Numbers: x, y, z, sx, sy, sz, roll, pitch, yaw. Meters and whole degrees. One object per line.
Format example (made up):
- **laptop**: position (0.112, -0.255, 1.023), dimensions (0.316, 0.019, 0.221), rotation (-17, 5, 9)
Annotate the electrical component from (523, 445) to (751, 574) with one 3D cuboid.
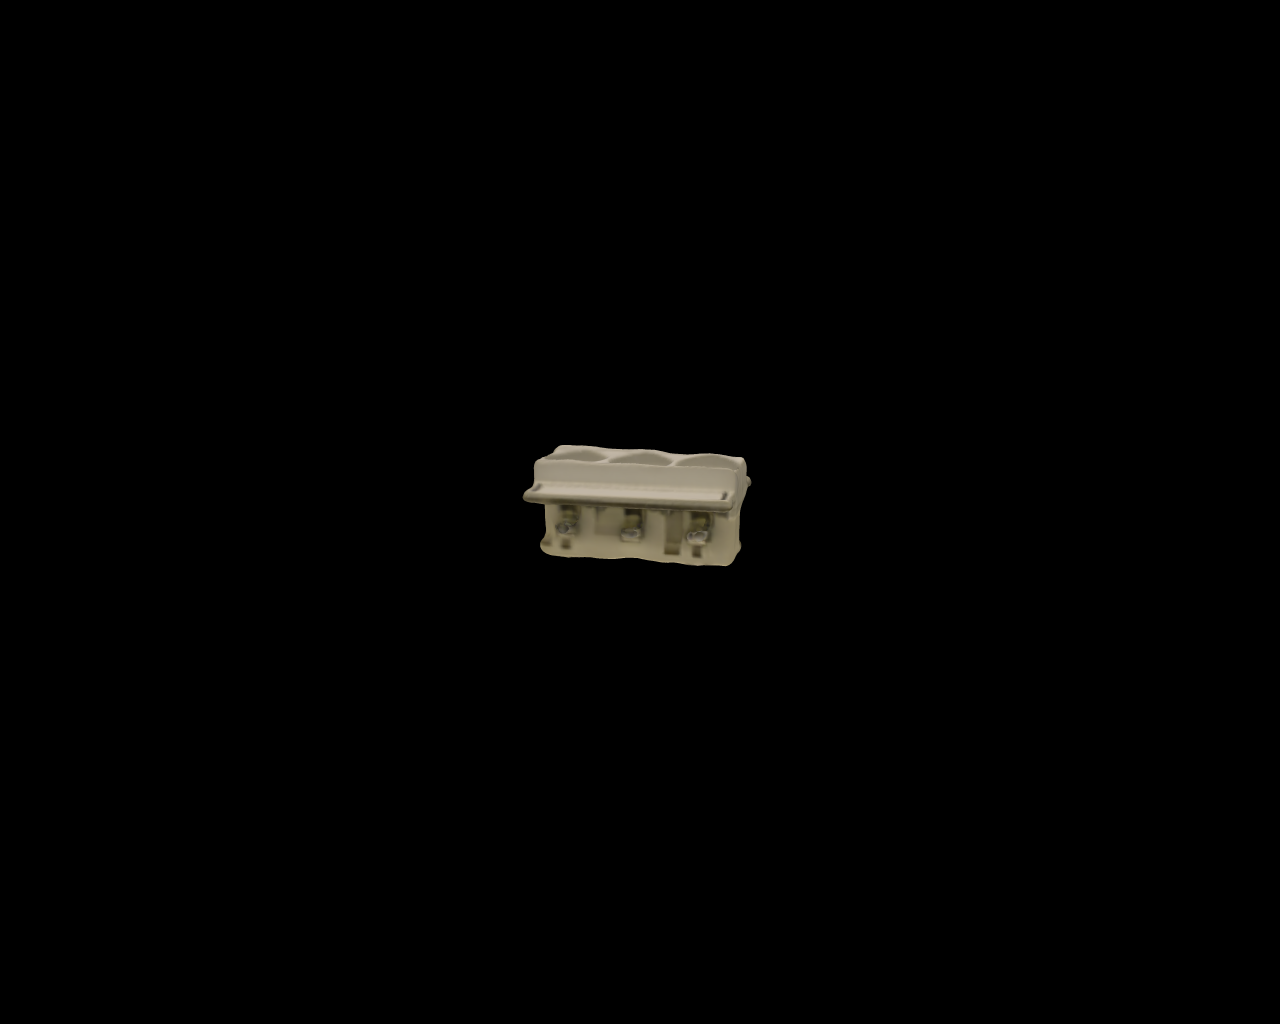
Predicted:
- **electrical component**: position (0.001, -0.003, 0.650), dimensions (0.121, 0.063, 0.079), rotation (4, 16, 14)
